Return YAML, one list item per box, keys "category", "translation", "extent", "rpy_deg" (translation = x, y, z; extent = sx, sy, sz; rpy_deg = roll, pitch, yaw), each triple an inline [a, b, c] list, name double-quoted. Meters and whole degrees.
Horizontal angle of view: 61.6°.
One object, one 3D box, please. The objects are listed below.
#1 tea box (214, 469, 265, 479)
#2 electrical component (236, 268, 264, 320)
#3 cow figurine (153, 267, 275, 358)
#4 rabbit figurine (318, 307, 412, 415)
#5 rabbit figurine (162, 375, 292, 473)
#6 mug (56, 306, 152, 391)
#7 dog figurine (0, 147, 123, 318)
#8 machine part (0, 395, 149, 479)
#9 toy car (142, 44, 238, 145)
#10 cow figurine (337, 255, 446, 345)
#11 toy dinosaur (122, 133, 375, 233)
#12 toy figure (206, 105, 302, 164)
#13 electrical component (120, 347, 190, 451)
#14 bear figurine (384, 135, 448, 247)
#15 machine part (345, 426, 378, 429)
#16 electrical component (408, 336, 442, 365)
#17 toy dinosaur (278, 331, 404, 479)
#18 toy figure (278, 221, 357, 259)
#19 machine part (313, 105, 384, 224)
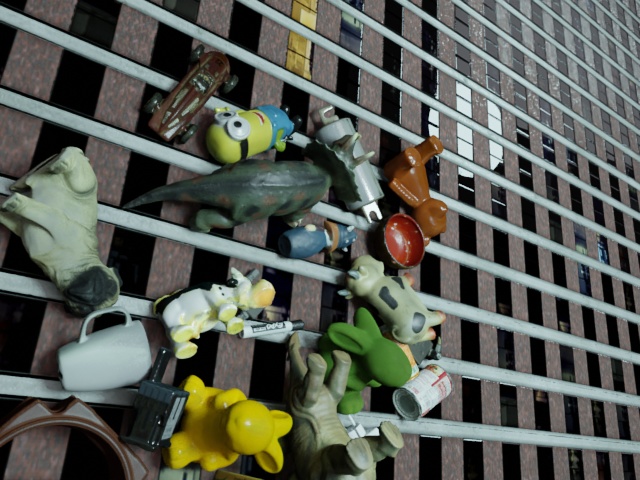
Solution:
- category: "tea box"
  translation: [-0.091, 0.369, 0.710]
  extent: [0.068, 0.170, 0.098]
  rpy_deg: [36, 56, -25]
- category: "electrical component"
  translation: [-0.119, 0.093, 0.869]
  extent: [0.063, 0.021, 0.094]
  rpy_deg: [51, 54, -13]
- category: "cow figurine"
  translation: [-0.154, 0.092, 0.790]
  extent: [0.167, 0.068, 0.098]
  rpy_deg: [-26, 50, -22]
- category: "rabbit figurine"
  translation: [0.080, 0.194, 0.891]
  extent: [0.121, 0.170, 0.159]
  rpy_deg: [-25, 92, -40]
- category: "rabbit figurine"
  translation: [-0.116, 0.260, 0.725]
  extent: [0.162, 0.173, 0.122]
  rpy_deg: [30, 56, -21]
- category: "mug"
  translation: [-0.280, 0.144, 0.690]
  extent: [0.107, 0.081, 0.109]
  rpy_deg: [-12, 110, -30]
- category: "dog figurine"
  translation: [-0.320, -0.011, 0.717]
  extent: [0.190, 0.121, 0.172]
  rpy_deg: [54, 54, -29]
- category: "machine part"
  translation: [-0.319, 0.299, 0.616]
  extent: [0.201, 0.087, 0.201]
  rpy_deg: [53, 51, -11]
- category: "toy car"
  translation: [-0.210, -0.244, 0.889]
  extent: [0.089, 0.053, 0.202]
  rpy_deg: [44, 54, -22]
- category: "cow figurine"
  translation: [0.119, 0.106, 0.976]
  extent: [0.127, 0.085, 0.195]
  rpy_deg: [-10, 50, -37]
- category: "toy dinosaur"
  translation: [-0.080, -0.084, 0.846]
  extent: [0.405, 0.192, 0.131]
  rpy_deg: [-16, 84, -40]
- category: "toy figure"
  translation: [-0.112, -0.183, 0.923]
  extent: [0.180, 0.082, 0.089]
  rpy_deg: [-25, 128, -46]
- category: "electrical component"
  translation: [-0.201, 0.202, 0.687]
  extent: [0.048, 0.074, 0.119]
  rpy_deg: [17, 72, 8]
- category: "bear figurine"
  translation: [0.217, -0.095, 1.114]
  extent: [0.120, 0.132, 0.196]
  rpy_deg: [-27, 87, -36]
- category: "machine part"
  translation: [0.079, 0.355, 0.927]
  extent: [0.139, 0.039, 0.084]
  rpy_deg: [-5, 71, -36]
- category: "electrical component"
  translation: [0.195, 0.200, 1.055]
  extent: [0.078, 0.045, 0.102]
  rpy_deg: [-39, 101, -39]
- category: "toy dinosaur"
  translation: [0.026, 0.324, 0.756]
  extent: [0.105, 0.198, 0.472]
  rpy_deg: [10, 35, -34]
- category: "toy figure"
  translation: [-0.001, -0.003, 0.961]
  extent: [0.154, 0.064, 0.058]
  rpy_deg: [-11, 68, -38]
- category: "machine part"
  translation: [0.055, -0.144, 1.038]
  extent: [0.079, 0.079, 0.243]
  rpy_deg: [-27, 93, -39]
